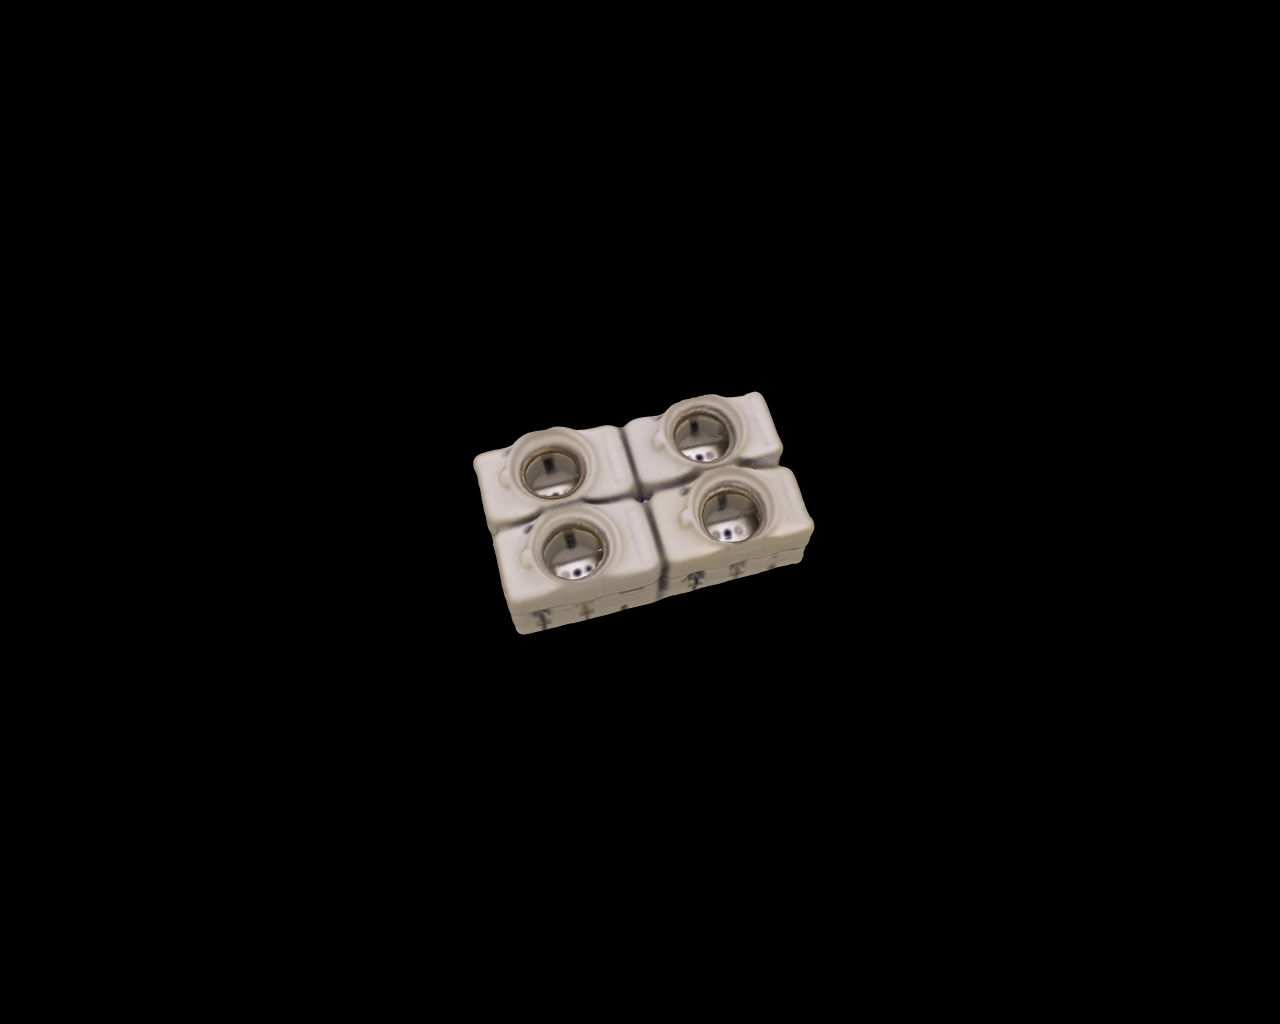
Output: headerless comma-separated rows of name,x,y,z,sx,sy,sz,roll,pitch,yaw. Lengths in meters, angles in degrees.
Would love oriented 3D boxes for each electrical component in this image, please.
electrical component,0.001,-0.003,0.650,0.186,0.105,0.060,-14,-26,-7
